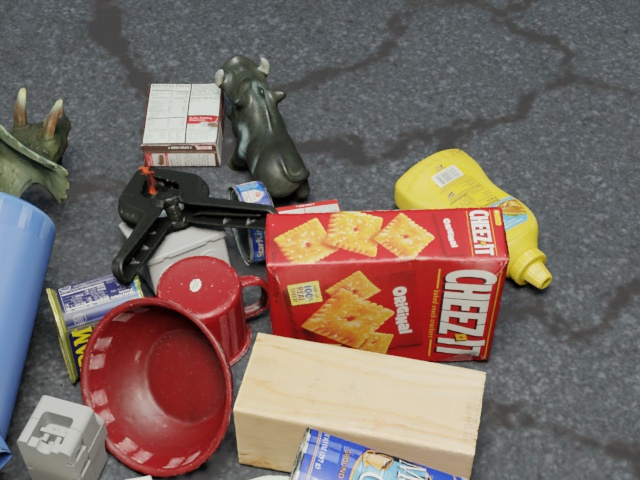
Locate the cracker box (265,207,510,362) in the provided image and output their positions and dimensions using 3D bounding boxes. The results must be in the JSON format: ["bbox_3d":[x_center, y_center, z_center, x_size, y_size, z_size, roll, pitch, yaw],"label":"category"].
[{"bbox_3d":[0.059,0.048,0.998,0.213,0.164,0.072,-1,51,0],"label":"cracker box"}]

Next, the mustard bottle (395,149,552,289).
[{"bbox_3d":[0.171,-0.015,1.122,0.096,0.058,0.192,-28,54,-23],"label":"mustard bottle"}]

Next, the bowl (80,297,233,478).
[{"bbox_3d":[-0.136,0.129,0.966,0.162,0.162,0.055,27,15,22],"label":"bowl"}]

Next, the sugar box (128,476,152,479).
[{"bbox_3d":[-0.222,0.261,0.893,0.176,0.048,0.093,-6,49,-10],"label":"sugar box"}]

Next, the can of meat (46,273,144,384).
[{"bbox_3d":[-0.207,0.080,1.015,0.083,0.102,0.057,-16,49,-16],"label":"can of meat"}]

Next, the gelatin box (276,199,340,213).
[{"bbox_3d":[-0.007,0.002,1.129,0.073,0.030,0.089,-9,49,-9],"label":"gelatin box"}]

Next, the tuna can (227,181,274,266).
[{"bbox_3d":[-0.069,-0.018,1.109,0.033,0.086,0.086,-13,50,-14],"label":"tuna can"}]

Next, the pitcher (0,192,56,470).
[{"bbox_3d":[-0.325,0.081,0.936,0.149,0.145,0.243,20,68,-21],"label":"pitcher"}]

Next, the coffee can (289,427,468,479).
[{"bbox_3d":[0.040,0.222,0.868,0.140,0.103,0.102,18,50,1],"label":"coffee can"}]

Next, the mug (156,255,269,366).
[{"bbox_3d":[-0.103,0.066,1.038,0.117,0.081,0.093,-15,50,-13],"label":"mug"}]

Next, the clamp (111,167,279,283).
[{"bbox_3d":[-0.137,-0.031,1.065,0.164,0.036,0.210,-16,28,-10],"label":"clamp"}]

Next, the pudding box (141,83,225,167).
[{"bbox_3d":[-0.159,-0.136,1.246,0.090,0.039,0.113,-1,47,1],"label":"pudding box"}]

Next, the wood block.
[{"bbox_3d":[0.036,0.158,0.950,0.206,0.091,0.090,9,49,9],"label":"wood block"}]
